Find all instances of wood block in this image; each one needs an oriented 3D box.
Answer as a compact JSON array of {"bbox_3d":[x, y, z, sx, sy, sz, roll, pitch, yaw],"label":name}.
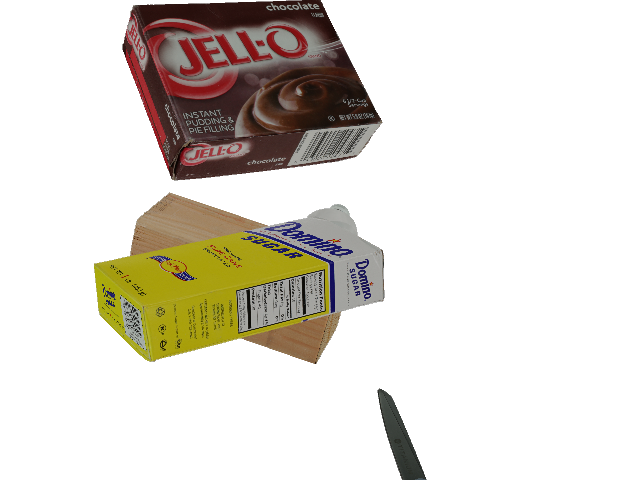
[{"bbox_3d":[-0.080,0.036,1.068,0.206,0.091,0.090,19,25,8],"label":"wood block"}]

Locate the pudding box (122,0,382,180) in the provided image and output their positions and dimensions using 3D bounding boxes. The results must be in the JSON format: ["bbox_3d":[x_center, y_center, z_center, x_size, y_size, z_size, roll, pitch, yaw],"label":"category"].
[{"bbox_3d":[-0.037,-0.081,0.558,0.113,0.090,0.039,-8,-29,-30],"label":"pudding box"}]

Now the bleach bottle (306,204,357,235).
[{"bbox_3d":[-0.021,0.027,1.298,0.103,0.068,0.250,6,32,17],"label":"bleach bottle"}]

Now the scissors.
[{"bbox_3d":[0.077,0.154,0.604,0.096,0.016,0.201,7,32,1],"label":"scissors"}]

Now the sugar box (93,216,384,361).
[{"bbox_3d":[-0.054,0.028,0.725,0.176,0.048,0.093,-16,25,-27],"label":"sugar box"}]
